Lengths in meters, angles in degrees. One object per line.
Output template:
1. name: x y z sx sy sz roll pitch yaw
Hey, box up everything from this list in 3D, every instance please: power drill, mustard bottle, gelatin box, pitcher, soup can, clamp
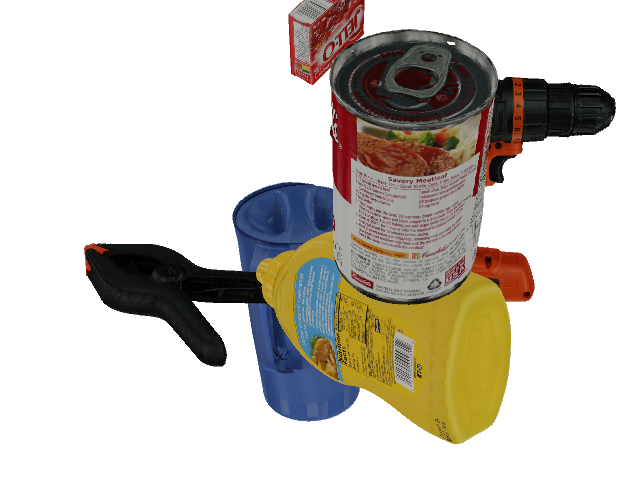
1. power drill: 0.145 -0.044 0.886 0.184 0.188 0.057 2 22 8
2. mustard bottle: 0.026 0.045 0.654 0.058 0.096 0.192 -21 29 -37
3. gelatin box: 0.008 -0.200 0.993 0.030 0.089 0.073 30 -32 21
4. pitcher: -0.021 0.073 1.122 0.149 0.243 0.145 -15 32 -18
5. soup can: 0.039 -0.030 0.464 0.068 0.102 0.068 -1 43 1
6. clamp: -0.106 0.036 0.841 0.172 0.039 0.120 26 30 27

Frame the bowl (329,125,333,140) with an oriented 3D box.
1. bowl: 0.086 -0.088 1.209 0.162 0.055 0.162 8 27 -4
